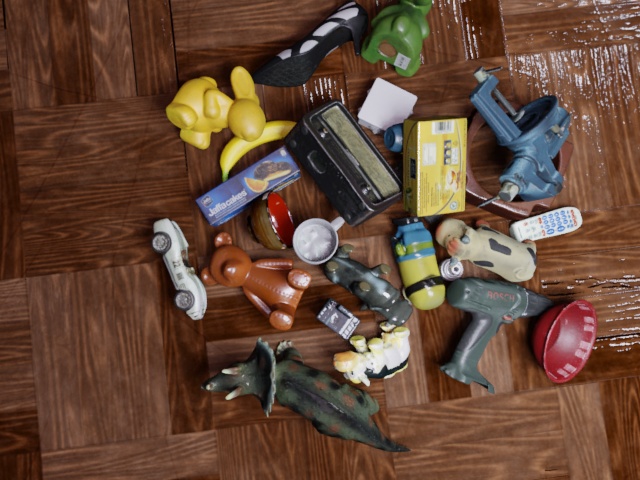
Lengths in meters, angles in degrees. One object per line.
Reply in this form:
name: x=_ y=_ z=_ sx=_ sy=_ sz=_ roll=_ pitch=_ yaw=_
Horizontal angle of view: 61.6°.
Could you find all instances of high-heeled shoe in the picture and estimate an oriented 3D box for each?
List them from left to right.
high-heeled shoe: x=-0.023 y=-0.392 z=1.060 sx=0.249 sy=0.086 sz=0.145 roll=-11 pitch=64 yaw=7

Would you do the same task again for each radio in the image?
radio: x=0.048 y=-0.143 z=1.005 sx=0.229 sy=0.073 sz=0.131 roll=52 pitch=45 yaw=4

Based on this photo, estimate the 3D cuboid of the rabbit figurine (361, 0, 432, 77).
rabbit figurine: x=0.160 y=-0.434 z=1.033 sx=0.121 sy=0.159 sz=0.170 roll=21 pitch=70 yaw=10

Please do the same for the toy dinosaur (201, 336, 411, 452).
toy dinosaur: x=0.001 y=0.285 z=0.946 sx=0.405 sy=0.192 sz=0.131 roll=25 pitch=88 yaw=2

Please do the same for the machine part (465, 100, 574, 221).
machine part: x=0.361 y=-0.152 z=1.035 sx=0.201 sy=0.087 sz=0.201 roll=22 pitch=86 yaw=-1

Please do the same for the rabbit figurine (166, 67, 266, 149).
rabbit figurine: x=-0.174 y=-0.239 z=1.019 sx=0.173 sy=0.121 sz=0.162 roll=20 pitch=63 yaw=20

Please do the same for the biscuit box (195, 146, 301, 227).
biscuit box: x=-0.137 y=-0.101 z=1.036 sx=0.203 sy=0.059 sz=0.063 roll=-32 pitch=87 yaw=-3

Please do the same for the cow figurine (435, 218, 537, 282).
cow figurine: x=0.304 y=0.019 z=0.994 sx=0.195 sy=0.127 sz=0.085 roll=24 pitch=116 yaw=2

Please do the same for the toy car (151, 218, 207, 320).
toy car: x=-0.263 y=0.055 z=1.015 sx=0.056 sy=0.073 sz=0.201 roll=-23 pitch=87 yaw=-2

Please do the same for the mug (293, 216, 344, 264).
mug: x=-0.002 y=-0.003 z=1.008 sx=0.081 sy=0.107 sz=0.109 roll=43 pitch=83 yaw=2

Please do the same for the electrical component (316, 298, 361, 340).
electrical component: x=0.035 y=0.145 z=0.992 sx=0.075 sy=0.119 sz=0.048 roll=36 pitch=86 yaw=-1

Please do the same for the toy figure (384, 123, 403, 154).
toy figure: x=0.194 y=-0.195 z=1.023 sx=0.154 sy=0.064 sz=0.058 roll=-9 pitch=67 yaw=-27

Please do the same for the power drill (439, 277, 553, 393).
power drill: x=0.322 y=0.175 z=1.001 sx=0.232 sy=0.086 sz=0.207 roll=21 pitch=96 yaw=-23

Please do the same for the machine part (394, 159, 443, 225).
machine part: x=0.197 y=-0.100 z=1.048 sx=0.084 sy=0.039 sz=0.139 roll=-40 pitch=87 yaw=15

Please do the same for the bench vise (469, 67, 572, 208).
bench vise: x=0.332 y=-0.186 z=0.925 sx=0.240 sy=0.129 sz=0.223 roll=45 pitch=78 yaw=-15

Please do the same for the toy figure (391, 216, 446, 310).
toy figure: x=0.184 y=0.043 z=1.016 sx=0.082 sy=0.089 sz=0.180 roll=-11 pitch=89 yaw=4

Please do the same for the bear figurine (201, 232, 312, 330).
bear figurine: x=-0.123 y=0.069 z=0.992 sx=0.196 sy=0.132 sz=0.120 roll=27 pitch=91 yaw=-5

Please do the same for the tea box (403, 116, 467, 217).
tea box: x=0.205 y=-0.133 z=0.965 sx=0.098 sy=0.068 sz=0.169 roll=-6 pitch=108 yaw=-14

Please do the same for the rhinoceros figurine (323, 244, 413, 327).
rhinoceros figurine: x=0.086 y=0.090 z=1.004 sx=0.190 sy=0.112 sz=0.073 roll=34 pitch=58 yaw=14

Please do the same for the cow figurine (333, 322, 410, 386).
cow figurine: x=0.095 y=0.221 z=0.984 sx=0.167 sy=0.068 sz=0.098 roll=-19 pitch=107 yaw=-34
